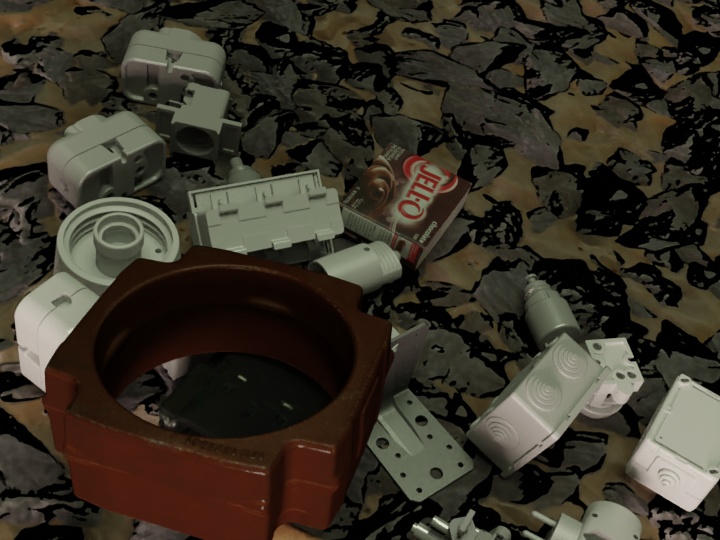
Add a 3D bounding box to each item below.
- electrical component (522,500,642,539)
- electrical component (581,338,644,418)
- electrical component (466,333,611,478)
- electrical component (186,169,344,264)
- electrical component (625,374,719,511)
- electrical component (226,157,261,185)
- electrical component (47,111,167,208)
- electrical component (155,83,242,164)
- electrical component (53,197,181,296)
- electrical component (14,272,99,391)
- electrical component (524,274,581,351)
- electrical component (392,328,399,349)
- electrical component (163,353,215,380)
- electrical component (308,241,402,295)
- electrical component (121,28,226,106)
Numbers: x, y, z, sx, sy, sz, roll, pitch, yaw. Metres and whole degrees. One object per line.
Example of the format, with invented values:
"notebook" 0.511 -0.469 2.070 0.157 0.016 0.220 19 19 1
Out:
"electrical component" 0.160 0.205 0.796 0.079 0.043 0.077 27 49 11
"electrical component" 0.203 0.091 0.896 0.048 0.055 0.066 -3 50 -15
"electrical component" 0.138 0.105 0.843 0.048 0.099 0.100 44 53 6
"electrical component" -0.081 -0.040 0.935 0.121 0.063 0.078 -12 94 -22
"electrical component" 0.257 0.144 0.859 0.062 0.061 0.096 30 50 14
"electrical component" -0.107 -0.080 0.992 0.035 0.035 0.061 -9 50 -19
"electrical component" -0.230 -0.100 0.969 0.095 0.053 0.059 -33 63 -33
"electrical component" -0.152 -0.142 1.028 0.081 0.042 0.063 13 53 -4
"electrical component" -0.201 -0.013 0.895 0.108 0.060 0.108 6 49 -7
"electrical component" -0.216 0.057 0.808 0.059 0.095 0.054 34 51 17
"electrical component" 0.164 0.037 0.946 0.040 0.040 0.078 -6 51 -17
"electrical component" -0.027 0.039 0.879 0.138 0.073 0.052 30 50 14
"electrical component" -0.135 0.038 0.865 0.096 0.061 0.061 -23 58 -29
"electrical component" 0.000 0.000 0.940 0.081 0.043 0.043 -21 57 -27
"electrical component" -0.183 -0.199 1.066 0.095 0.053 0.059 10 48 -4
